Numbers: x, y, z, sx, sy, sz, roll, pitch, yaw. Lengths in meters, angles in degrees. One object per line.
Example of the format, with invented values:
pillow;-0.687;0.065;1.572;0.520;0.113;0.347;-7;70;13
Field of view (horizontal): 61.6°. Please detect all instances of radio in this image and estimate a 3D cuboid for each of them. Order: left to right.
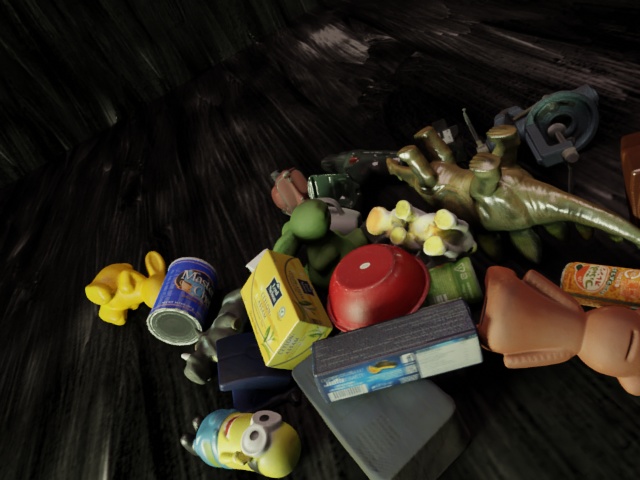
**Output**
radio;0.072;0.211;0.695;0.131;0.073;0.230;-37;36;-12

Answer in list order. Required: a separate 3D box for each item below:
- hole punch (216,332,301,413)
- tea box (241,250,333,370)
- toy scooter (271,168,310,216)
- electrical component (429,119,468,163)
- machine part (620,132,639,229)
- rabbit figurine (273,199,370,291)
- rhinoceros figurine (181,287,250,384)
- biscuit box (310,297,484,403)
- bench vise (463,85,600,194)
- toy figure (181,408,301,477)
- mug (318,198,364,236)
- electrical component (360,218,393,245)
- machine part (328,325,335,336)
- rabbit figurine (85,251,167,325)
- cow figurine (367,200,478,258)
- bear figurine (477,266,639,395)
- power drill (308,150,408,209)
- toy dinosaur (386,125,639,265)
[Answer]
hole punch;-0.099;0.197;0.830;0.116;0.092;0.142;-26;30;0
tea box;-0.056;0.106;0.832;0.098;0.068;0.170;-57;35;20
toy scooter;-0.061;-0.105;1.148;0.075;0.135;0.184;-38;33;-9
electrical component;0.256;-0.200;1.110;0.075;0.047;0.119;-21;34;13
machine part;0.479;-0.072;0.638;0.201;0.201;0.087;-10;42;27
rabbit figurine;-0.002;-0.003;0.938;0.159;0.170;0.121;-8;39;29
rhinoceros figurine;-0.170;0.161;0.939;0.112;0.073;0.190;-4;41;32
biscuit box;0.091;0.137;0.659;0.203;0.059;0.063;-17;34;7
bench vise;0.380;-0.180;0.927;0.224;0.128;0.241;-16;29;17
toy figure;-0.107;0.276;0.739;0.180;0.089;0.082;-14;51;37
mug;0.026;-0.034;1.025;0.107;0.109;0.081;0;33;19
electrical component;0.118;-0.015;0.950;0.045;0.078;0.102;-39;-6;33
machine part;-0.017;0.115;0.894;0.039;0.084;0.139;-13;38;-21
rabbit figurine;-0.383;0.108;1.161;0.173;0.121;0.162;4;35;21
cow figurine;0.154;-0.016;0.821;0.168;0.098;0.068;18;92;49
bear figurine;0.295;0.103;0.649;0.196;0.120;0.132;10;0;11
power drill;0.059;-0.132;1.119;0.232;0.085;0.207;3;22;32
toy dinosaur;0.263;-0.063;0.790;0.105;0.198;0.472;-42;35;-18
